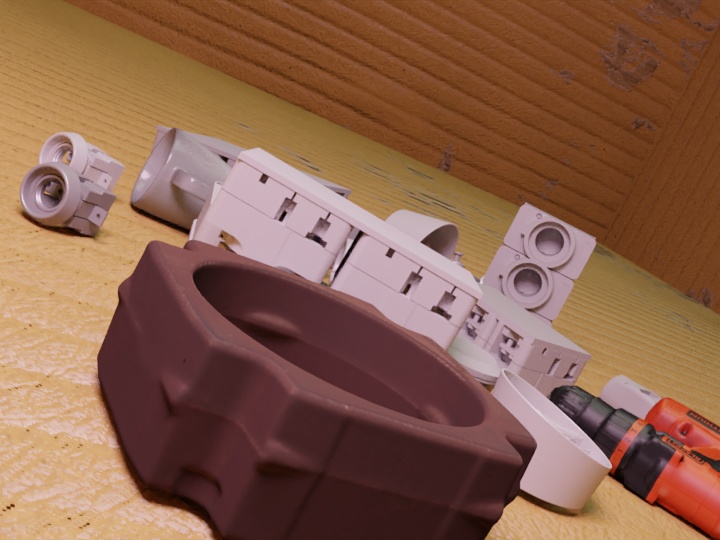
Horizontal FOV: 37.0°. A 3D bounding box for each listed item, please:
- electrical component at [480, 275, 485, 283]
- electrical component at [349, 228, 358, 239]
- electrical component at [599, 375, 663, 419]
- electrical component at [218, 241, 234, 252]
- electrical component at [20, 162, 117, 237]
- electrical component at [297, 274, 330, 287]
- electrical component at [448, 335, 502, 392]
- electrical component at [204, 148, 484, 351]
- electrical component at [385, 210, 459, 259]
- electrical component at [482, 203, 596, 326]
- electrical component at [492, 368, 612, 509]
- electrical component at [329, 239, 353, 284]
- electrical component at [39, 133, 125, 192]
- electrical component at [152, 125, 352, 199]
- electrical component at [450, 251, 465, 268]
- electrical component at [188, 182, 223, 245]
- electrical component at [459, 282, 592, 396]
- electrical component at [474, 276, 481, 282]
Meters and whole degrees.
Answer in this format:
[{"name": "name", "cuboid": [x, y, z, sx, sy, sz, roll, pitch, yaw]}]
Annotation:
[{"name": "electrical component", "cuboid": [0.166, 0.034, 1.345, 0.046, 0.040, 0.040, 36, 13, 15]}, {"name": "electrical component", "cuboid": [-0.020, -0.040, 1.200, 0.109, 0.056, 0.109, 17, 14, -43]}, {"name": "electrical component", "cuboid": [0.294, 0.147, 1.091, 0.079, 0.043, 0.077, 17, 14, -43]}, {"name": "electrical component", "cuboid": [-0.073, 0.027, 0.742, 0.050, 0.055, 0.089, 19, 13, -36]}, {"name": "electrical component", "cuboid": [-0.222, -0.055, 0.810, 0.066, 0.048, 0.055, 30, 3, 18]}, {"name": "electrical component", "cuboid": [-0.060, 0.009, 0.846, 0.081, 0.063, 0.042, 26, 10, -3]}, {"name": "electrical component", "cuboid": [0.069, 0.081, 0.842, 0.080, 0.051, 0.080, 26, 10, -5]}, {"name": "electrical component", "cuboid": [-0.012, -0.012, 0.765, 0.186, 0.060, 0.105, 30, 7, -3]}, {"name": "electrical component", "cuboid": [0.054, -0.015, 1.141, 0.064, 0.099, 0.099, 25, 9, 27]}, {"name": "electrical component", "cuboid": [0.186, 0.012, 1.187, 0.089, 0.150, 0.062, 28, 9, 8]}, {"name": "electrical component", "cuboid": [0.130, 0.120, 0.760, 0.099, 0.064, 0.099, 26, 10, -5]}, {"name": "electrical component", "cuboid": [0.000, 0.000, 1.063, 0.047, 0.055, 0.055, 21, 11, -8]}, {"name": "electrical component", "cuboid": [-0.244, -0.091, 0.935, 0.066, 0.048, 0.055, 33, 5, 31]}, {"name": "electrical component", "cuboid": [-0.119, -0.088, 1.119, 0.186, 0.060, 0.105, 23, 10, 28]}, {"name": "electrical component", "cuboid": [0.093, 0.018, 1.152, 0.040, 0.078, 0.040, 19, -2, 1]}, {"name": "electrical component", "cuboid": [-0.086, -0.018, 0.907, 0.113, 0.057, 0.078, 24, 19, -13]}, {"name": "electrical component", "cuboid": [0.133, 0.066, 1.039, 0.089, 0.061, 0.150, 18, 14, -41]}, {"name": "electrical component", "cuboid": [0.101, 0.014, 1.257, 0.083, 0.047, 0.076, 34, 13, 33]}]
